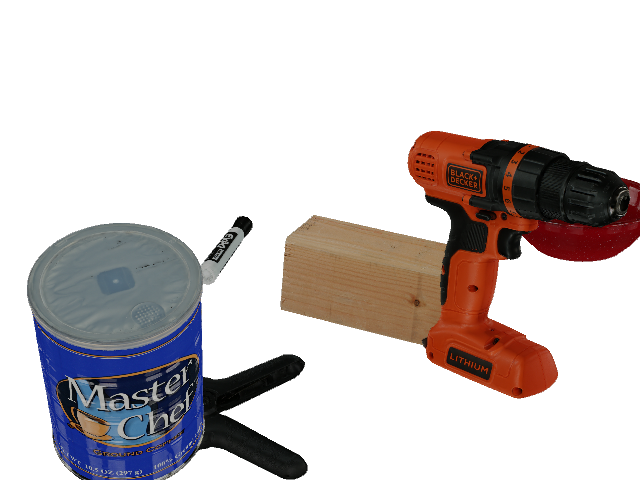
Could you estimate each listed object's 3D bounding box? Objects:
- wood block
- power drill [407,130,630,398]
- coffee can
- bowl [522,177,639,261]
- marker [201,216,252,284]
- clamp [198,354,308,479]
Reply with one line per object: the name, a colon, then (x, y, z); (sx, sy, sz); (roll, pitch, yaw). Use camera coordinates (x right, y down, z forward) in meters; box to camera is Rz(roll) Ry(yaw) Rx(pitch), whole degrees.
wood block: (0.069, 0.046, 1.183); (0.206, 0.091, 0.090); (13, 24, 18)
power drill: (0.142, 0.018, 0.796); (0.057, 0.188, 0.185); (-15, 24, -38)
coffee can: (-0.125, 0.074, 0.675); (0.103, 0.140, 0.103); (2, 42, -2)
bowl: (0.267, -0.021, 1.103); (0.162, 0.055, 0.162); (-2, 23, 0)
marker: (-0.091, 0.007, 1.042); (0.020, 0.020, 0.121); (0, 25, 16)
clamp: (-0.089, 0.134, 0.880); (0.171, 0.039, 0.120); (9, 37, 1)
